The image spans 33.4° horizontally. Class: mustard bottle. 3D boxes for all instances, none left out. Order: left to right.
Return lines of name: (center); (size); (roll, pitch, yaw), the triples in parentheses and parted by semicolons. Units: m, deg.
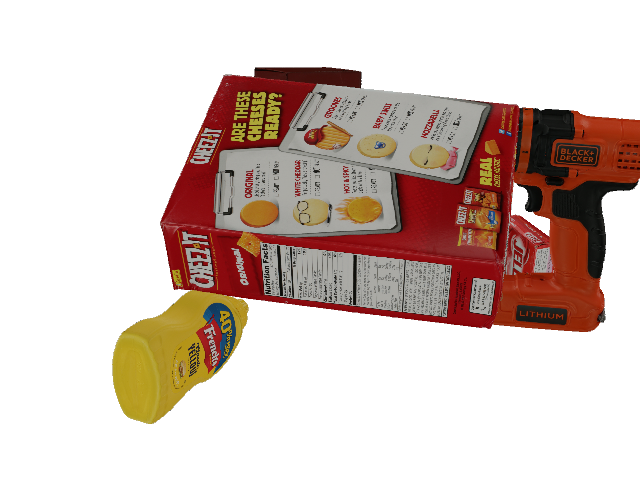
mustard bottle: (-0.130, 0.102, 1.080); (0.058, 0.096, 0.191); (10, 23, 26)

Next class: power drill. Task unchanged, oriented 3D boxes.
power drill: (0.175, -0.019, 0.882); (0.184, 0.188, 0.057); (5, 29, 8)

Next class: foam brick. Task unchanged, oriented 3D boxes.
foam brick: (-0.011, -0.120, 0.905); (0.078, 0.051, 0.053); (-6, 15, -33)

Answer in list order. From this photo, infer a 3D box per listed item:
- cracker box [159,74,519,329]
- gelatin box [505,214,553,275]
cracker box: (0.020, -0.030, 0.718); (0.214, 0.072, 0.164); (6, 44, 9)
gelatin box: (0.221, 0.026, 1.164); (0.030, 0.089, 0.073); (-10, 30, -20)
